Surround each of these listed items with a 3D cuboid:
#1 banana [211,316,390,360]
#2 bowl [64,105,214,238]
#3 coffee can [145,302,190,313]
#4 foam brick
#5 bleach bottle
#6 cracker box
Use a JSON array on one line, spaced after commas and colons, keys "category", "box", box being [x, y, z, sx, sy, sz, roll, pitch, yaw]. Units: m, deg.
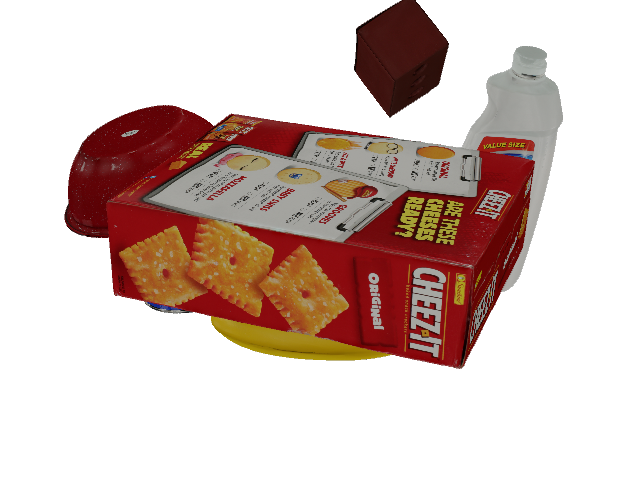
[{"category": "banana", "box": [-0.006, 0.069, 0.857, 0.198, 0.037, 0.069, 7, 29, 9]}, {"category": "bowl", "box": [-0.148, -0.068, 0.892, 0.162, 0.055, 0.162, -15, 29, 8]}, {"category": "coffee can", "box": [-0.147, -0.009, 1.119, 0.103, 0.140, 0.103, -4, 27, 2]}, {"category": "foam brick", "box": [0.062, -0.143, 0.832, 0.053, 0.051, 0.078, -33, -13, -7]}, {"category": "bleach bottle", "box": [0.173, -0.073, 1.045, 0.103, 0.251, 0.068, 21, 38, 19]}, {"category": "cracker box", "box": [0.006, -0.008, 0.644, 0.214, 0.072, 0.164, 11, 28, 19]}]
